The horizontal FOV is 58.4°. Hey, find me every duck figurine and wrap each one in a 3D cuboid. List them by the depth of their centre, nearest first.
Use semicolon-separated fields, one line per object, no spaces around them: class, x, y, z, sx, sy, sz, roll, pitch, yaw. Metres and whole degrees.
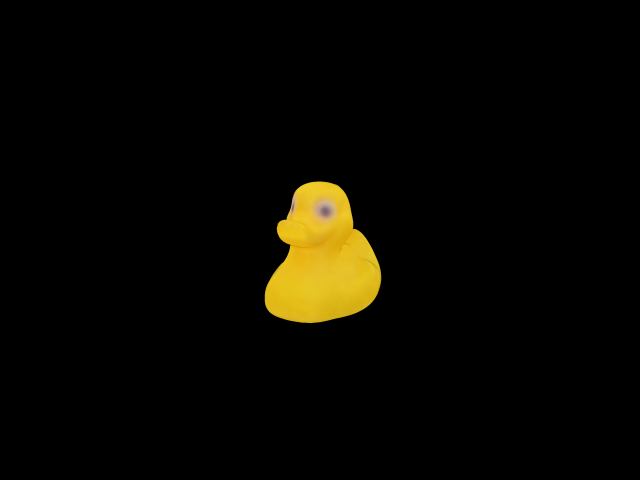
duck figurine;0.004;0.001;0.400;0.077;0.086;0.105;8;16;31
